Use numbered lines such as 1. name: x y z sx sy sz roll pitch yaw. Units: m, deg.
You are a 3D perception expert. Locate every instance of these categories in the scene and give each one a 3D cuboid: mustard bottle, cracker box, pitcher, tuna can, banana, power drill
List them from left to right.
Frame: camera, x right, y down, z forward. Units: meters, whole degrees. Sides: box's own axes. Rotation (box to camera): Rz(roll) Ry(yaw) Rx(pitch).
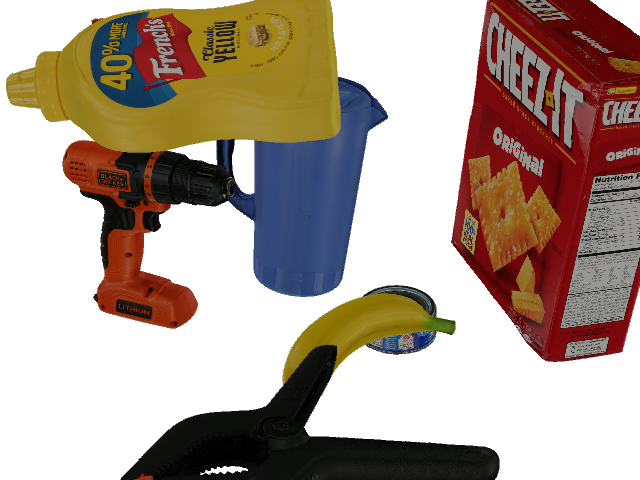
1. power drill: -0.168 -0.006 1.078 0.185 0.188 0.057 12 29 22
2. mustard bottle: -0.086 -0.095 0.620 0.191 0.096 0.058 -5 -35 2
3. pitcher: -0.027 -0.063 1.224 0.144 0.243 0.149 -19 36 -40
4. banana: 0.025 0.077 0.831 0.070 0.037 0.197 18 27 37
5. tuna can: 0.082 0.083 1.140 0.086 0.034 0.086 -1 30 1
6. cracker box: 0.161 -0.048 0.743 0.072 0.214 0.164 -8 34 -16

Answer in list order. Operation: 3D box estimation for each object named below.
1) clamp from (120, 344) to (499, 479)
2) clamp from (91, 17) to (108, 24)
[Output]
1. clamp: -0.025 0.117 0.620 0.209 0.036 0.165 -9 24 -29
2. clamp: -0.110 -0.161 0.851 0.172 0.039 0.120 20 28 41
